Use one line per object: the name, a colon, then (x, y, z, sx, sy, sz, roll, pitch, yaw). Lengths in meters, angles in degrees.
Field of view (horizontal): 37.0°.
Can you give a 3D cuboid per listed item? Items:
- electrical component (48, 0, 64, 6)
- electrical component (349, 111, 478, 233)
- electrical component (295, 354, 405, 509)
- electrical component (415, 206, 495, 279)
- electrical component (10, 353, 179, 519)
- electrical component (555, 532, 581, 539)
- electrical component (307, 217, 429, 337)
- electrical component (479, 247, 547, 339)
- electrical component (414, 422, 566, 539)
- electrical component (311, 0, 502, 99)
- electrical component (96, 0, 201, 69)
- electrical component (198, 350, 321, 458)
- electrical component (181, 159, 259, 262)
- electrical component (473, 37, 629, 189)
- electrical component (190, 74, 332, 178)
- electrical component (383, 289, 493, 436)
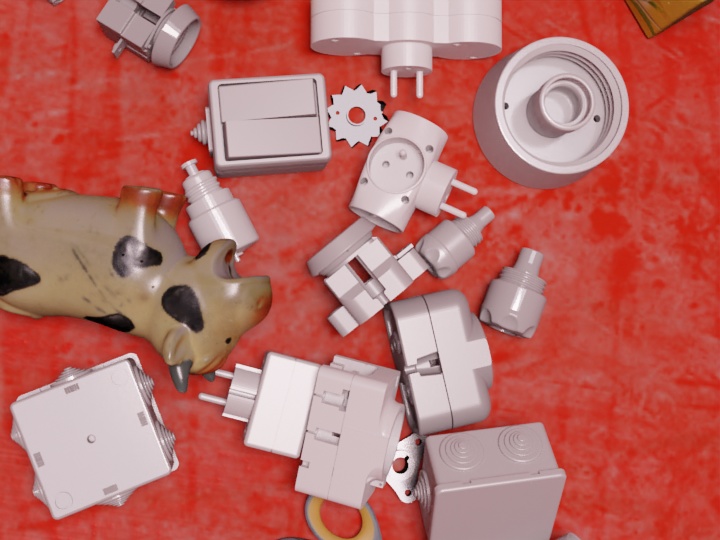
electrical component: (-0.193, -0.239, 0.742, 0.096, 0.062, 0.061, -34, 91, -8)
electrical component: (0.044, -0.063, 0.767, 0.079, 0.044, 0.077, 25, 84, 9)
electrical component: (-0.004, 0.111, 0.738, 0.056, 0.050, 0.089, 14, 100, 12)
electrical component: (0.072, -0.023, 0.779, 0.061, 0.035, 0.035, -40, 92, -10)
electrical component: (-0.180, 0.113, 0.732, 0.100, 0.048, 0.099, -21, 90, -8)
electrical component: (0.137, 0.231, 0.764, 0.077, 0.044, 0.079, -35, 128, 18)
electrical component: (0.000, 0.000, 0.756, 0.078, 0.058, 0.057, -39, 93, 0)
electrical component: (0.115, 0.015, 0.778, 0.043, 0.043, 0.062, 22, 83, -6)
electrical component: (0.088, 0.152, 0.743, 0.100, 0.099, 0.048, -6, 46, -7)
electrical component: (0.033, -0.160, 0.771, 0.138, 0.052, 0.073, 0, 87, -7)
electrical component: (-0.146, -0.173, 0.754, 0.055, 0.048, 0.066, 32, 83, 3)
electrical component: (-0.073, 0.088, 0.748, 0.077, 0.047, 0.065, 15, 85, -6)
electrical component: (-0.102, -0.041, 0.754, 0.040, 0.040, 0.078, -28, 91, -8)
electrical component: (0.141, -0.116, 0.779, 0.108, 0.060, 0.108, 0, 87, -7)
electrical component: (-0.070, -0.100, 0.751, 0.096, 0.061, 0.061, -5, 88, -7)
electrical component: (0.057, 0.063, 0.762, 0.059, 0.054, 0.095, -12, 89, -8)
